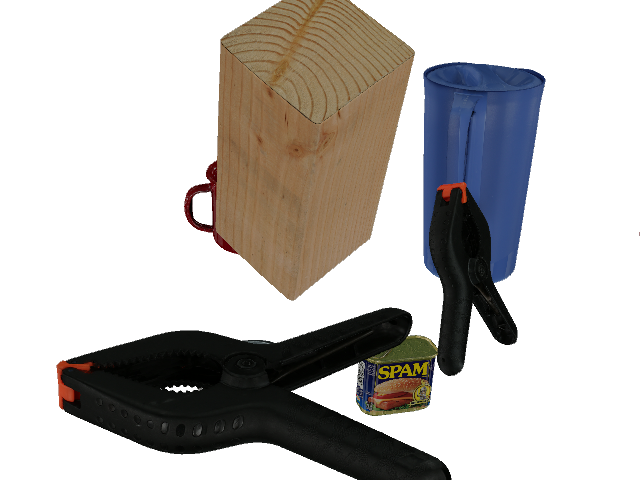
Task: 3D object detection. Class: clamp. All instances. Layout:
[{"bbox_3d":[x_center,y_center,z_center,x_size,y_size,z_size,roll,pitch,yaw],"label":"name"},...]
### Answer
[{"bbox_3d":[-0.036,0.078,0.589,0.210,0.036,0.164,5,25,2],"label":"clamp"},{"bbox_3d":[0.128,0.037,0.970,0.039,0.171,0.120,-11,12,35],"label":"clamp"}]

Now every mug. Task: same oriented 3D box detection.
[{"bbox_3d":[-0.087,-0.036,1.137,0.117,0.081,0.093,-5,30,-12],"label":"mug"}]

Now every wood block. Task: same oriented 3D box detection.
[{"bbox_3d":[-0.012,-0.062,0.740,0.090,0.090,0.206,-38,-23,-26],"label":"wood block"}]

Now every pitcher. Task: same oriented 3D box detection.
[{"bbox_3d":[0.174,-0.073,1.211,0.149,0.243,0.145,-9,24,-23],"label":"pitcher"}]

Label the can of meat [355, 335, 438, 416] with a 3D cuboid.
[{"bbox_3d":[0.097,0.176,1.385,0.102,0.084,0.057,-4,24,-17],"label":"can of meat"}]

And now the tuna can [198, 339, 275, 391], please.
[{"bbox_3d":[-0.075,0.123,1.006,0.086,0.034,0.086,-7,14,2],"label":"tuna can"}]
